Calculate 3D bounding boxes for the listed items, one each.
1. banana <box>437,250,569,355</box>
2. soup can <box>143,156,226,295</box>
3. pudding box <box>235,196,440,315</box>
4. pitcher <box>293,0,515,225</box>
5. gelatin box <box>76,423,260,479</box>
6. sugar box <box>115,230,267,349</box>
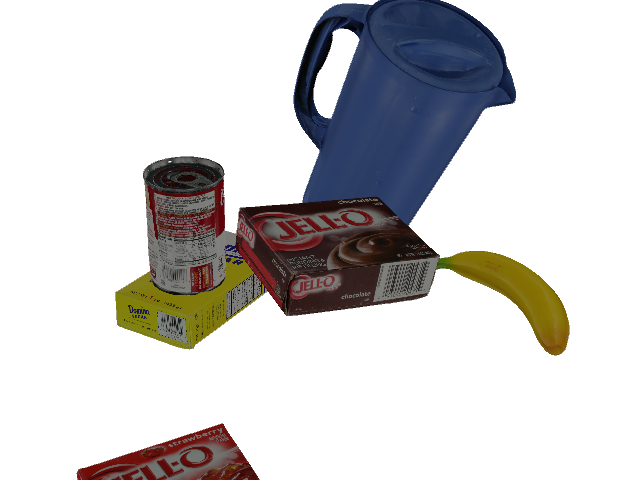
[{"bbox_3d":[0.192,0.054,1.062,0.069,0.037,0.198,-33,36,-16],"label":"banana"},{"bbox_3d":[-0.115,-0.012,0.914,0.068,0.102,0.068,1,28,-1],"label":"soup can"},{"bbox_3d":[0.010,0.008,0.726,0.113,0.039,0.090,-4,32,-27],"label":"pudding box"},{"bbox_3d":[0.057,-0.104,1.005,0.144,0.149,0.243,-11,-35,-32],"label":"pitcher"},{"bbox_3d":[-0.080,0.140,0.580,0.089,0.030,0.073,-14,27,-20],"label":"gelatin box"},{"bbox_3d":[-0.120,0.046,1.103,0.093,0.048,0.176,16,32,25],"label":"sugar box"}]
